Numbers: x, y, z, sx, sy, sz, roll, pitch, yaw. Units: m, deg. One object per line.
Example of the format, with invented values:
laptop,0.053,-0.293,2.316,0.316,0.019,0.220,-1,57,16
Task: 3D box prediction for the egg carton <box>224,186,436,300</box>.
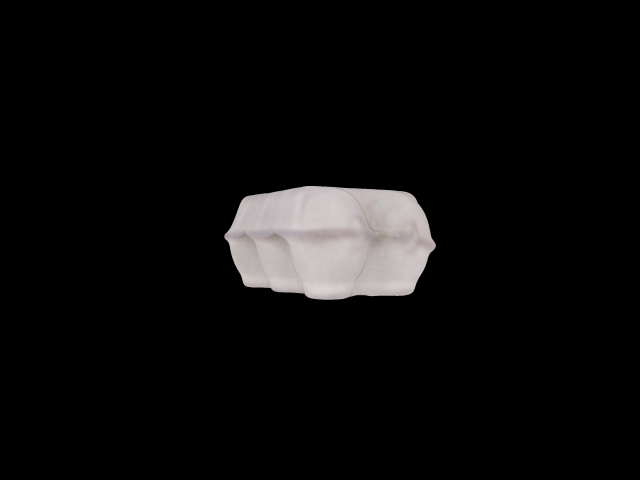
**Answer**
egg carton,0.004,0.001,0.400,0.107,0.069,0.150,0,0,-31
